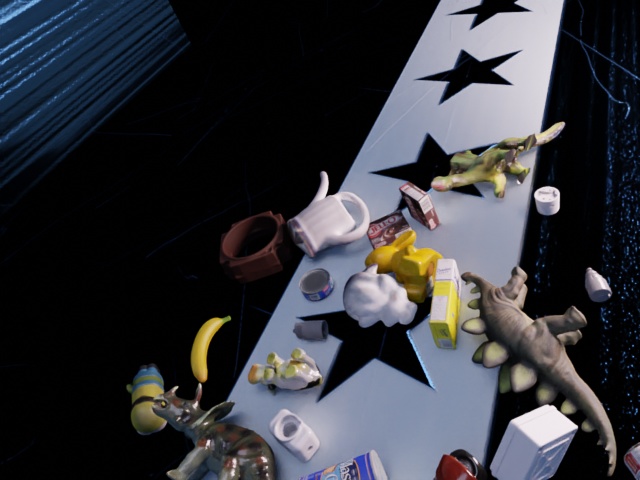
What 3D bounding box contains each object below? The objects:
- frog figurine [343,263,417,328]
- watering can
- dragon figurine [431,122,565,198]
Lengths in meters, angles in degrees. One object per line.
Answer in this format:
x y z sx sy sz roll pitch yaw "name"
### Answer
0.131 0.143 1.159 0.162 0.122 0.136 44 110 40 "frog figurine"
0.005 -0.075 1.482 0.225 0.102 0.354 -31 38 -6 "watering can"
0.469 -0.233 1.434 0.415 0.120 0.244 -34 30 -25 "dragon figurine"
